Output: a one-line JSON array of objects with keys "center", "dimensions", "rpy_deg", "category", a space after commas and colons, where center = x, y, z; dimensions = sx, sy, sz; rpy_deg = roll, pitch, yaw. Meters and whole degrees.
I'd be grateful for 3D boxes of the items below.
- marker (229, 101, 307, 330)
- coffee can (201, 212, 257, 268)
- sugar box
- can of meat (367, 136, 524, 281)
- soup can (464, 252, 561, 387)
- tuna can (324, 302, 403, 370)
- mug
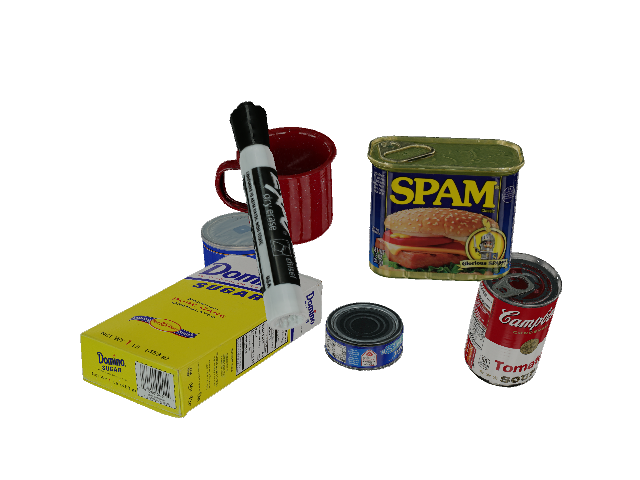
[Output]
[{"center": [-0.026, -0.015, 0.513], "dimensions": [0.020, 0.121, 0.020], "rpy_deg": [-10, -27, -5], "category": "marker"}, {"center": [-0.093, 0.048, 1.333], "dimensions": [0.103, 0.140, 0.103], "rpy_deg": [-2, 25, 1], "category": "coffee can"}, {"center": [-0.084, 0.064, 0.797], "dimensions": [0.093, 0.048, 0.175], "rpy_deg": [16, 30, 29], "category": "sugar box"}, {"center": [0.082, -0.021, 0.719], "dimensions": [0.102, 0.084, 0.057], "rpy_deg": [3, 24, 4], "category": "can of meat"}, {"center": [0.167, 0.071, 0.937], "dimensions": [0.068, 0.102, 0.068], "rpy_deg": [4, 39, -3], "category": "soup can"}, {"center": [0.047, 0.103, 1.158], "dimensions": [0.086, 0.034, 0.086], "rpy_deg": [0, 29, 0], "category": "tuna can"}, {"center": [-0.042, -0.050, 1.010], "dimensions": [0.117, 0.081, 0.093], "rpy_deg": [1, 36, 5], "category": "mug"}]
